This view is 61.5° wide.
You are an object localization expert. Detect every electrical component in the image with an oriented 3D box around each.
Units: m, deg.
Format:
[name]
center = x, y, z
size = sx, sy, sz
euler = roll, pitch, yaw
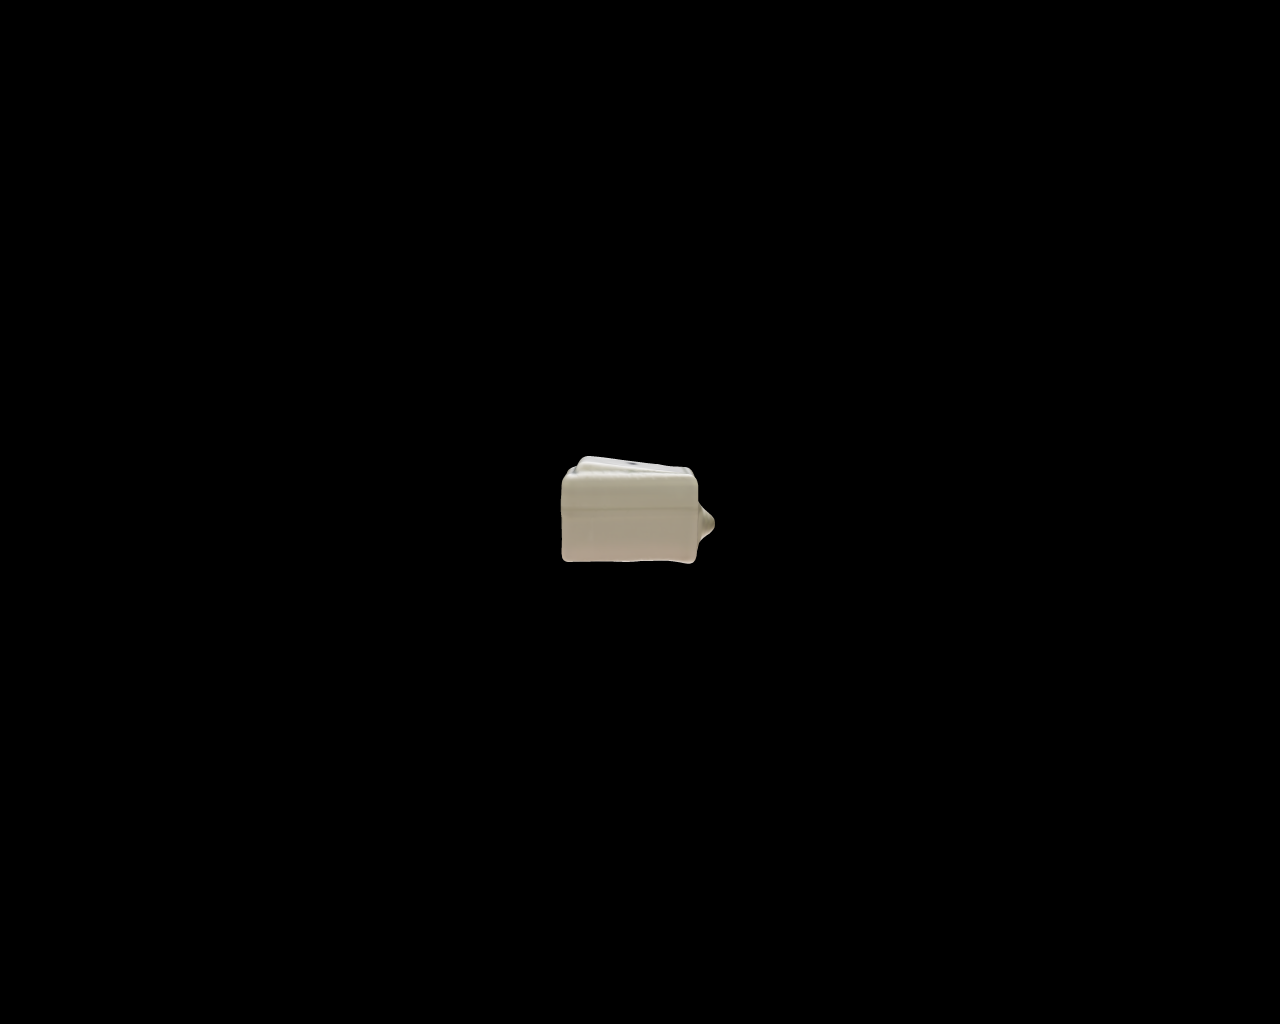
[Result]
[electrical component]
center = 0.001, -0.003, 0.650
size = 0.096, 0.061, 0.062
euler = 0, 8, 0
